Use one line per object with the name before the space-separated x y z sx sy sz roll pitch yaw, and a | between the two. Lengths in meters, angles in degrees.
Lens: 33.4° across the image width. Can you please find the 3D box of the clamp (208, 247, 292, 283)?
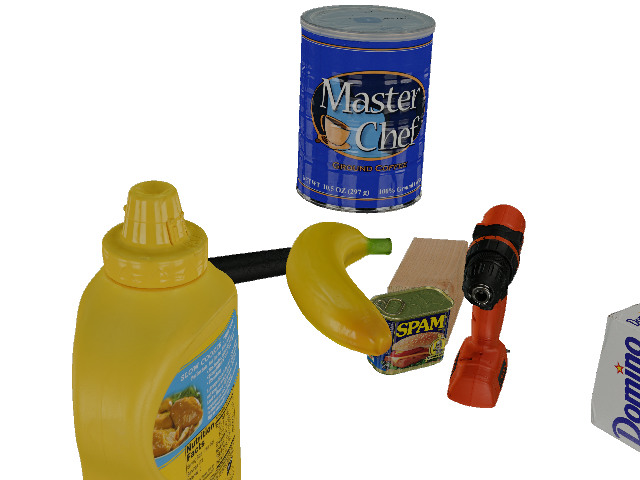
clamp | -0.140 0.025 1.001 0.165 0.036 0.209 25 36 30

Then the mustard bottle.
mustard bottle | -0.066 0.066 0.446 0.058 0.192 0.096 12 28 18

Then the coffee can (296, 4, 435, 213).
coffee can | 0.034 -0.105 0.836 0.103 0.140 0.103 2 23 -1

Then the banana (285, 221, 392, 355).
banana | 0.011 0.021 0.679 0.069 0.037 0.197 2 19 4

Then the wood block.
wood block | 0.166 0.073 1.625 0.091 0.090 0.206 4 21 14

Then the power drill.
power drill | 0.171 0.075 1.095 0.057 0.188 0.184 12 27 14

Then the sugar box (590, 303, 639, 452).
sugar box | 0.267 0.120 0.719 0.048 0.093 0.176 -15 29 -38

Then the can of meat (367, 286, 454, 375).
can of meat | 0.108 0.111 1.306 0.101 0.084 0.057 -9 30 -26
